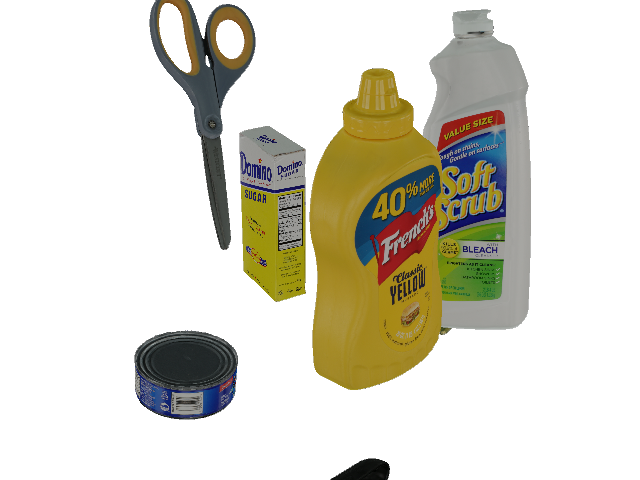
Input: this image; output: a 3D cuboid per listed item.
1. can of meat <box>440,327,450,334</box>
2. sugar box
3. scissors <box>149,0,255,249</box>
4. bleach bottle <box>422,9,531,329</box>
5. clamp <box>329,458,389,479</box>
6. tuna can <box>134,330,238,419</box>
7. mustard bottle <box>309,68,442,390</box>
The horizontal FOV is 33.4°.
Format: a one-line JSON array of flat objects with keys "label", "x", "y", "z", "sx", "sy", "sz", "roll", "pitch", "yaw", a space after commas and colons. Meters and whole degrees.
[{"label": "can of meat", "x": 0.114, "y": 0.036, "z": 1.069, "sx": 0.084, "sy": 0.057, "sz": 0.101, "roll": 27, "pitch": 44, "yaw": 29}, {"label": "sugar box", "x": -0.054, "y": -0.030, "z": 1.195, "sx": 0.048, "sy": 0.176, "sz": 0.093, "roll": -15, "pitch": 28, "yaw": -25}, {"label": "scissors", "x": -0.073, "y": -0.101, "z": 0.836, "sx": 0.096, "sy": 0.202, "sz": 0.016, "roll": -22, "pitch": 2, "yaw": -32}, {"label": "bleach bottle", "x": 0.117, "y": -0.057, "z": 0.859, "sx": 0.103, "sy": 0.251, "sz": 0.068, "roll": 2, "pitch": 15, "yaw": 20}, {"label": "clamp", "x": -0.040, "y": 0.197, "z": 0.661, "sx": 0.210, "sy": 0.036, "sz": 0.164, "roll": -2, "pitch": 28, "yaw": 2}, {"label": "tuna can", "x": -0.112, "y": 0.112, "z": 0.890, "sx": 0.086, "sy": 0.034, "sz": 0.086, "roll": 4, "pitch": 27, "yaw": -2}, {"label": "mustard bottle", "x": 0.035, "y": -0.010, "z": 0.647, "sx": 0.096, "sy": 0.192, "sz": 0.058, "roll": -26, "pitch": 35, "yaw": -38}]
